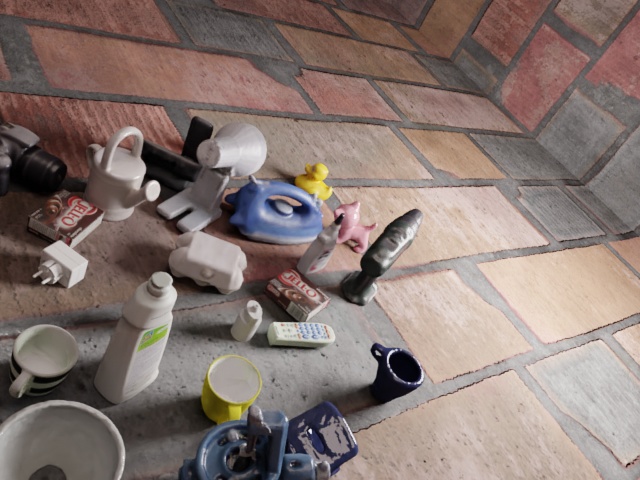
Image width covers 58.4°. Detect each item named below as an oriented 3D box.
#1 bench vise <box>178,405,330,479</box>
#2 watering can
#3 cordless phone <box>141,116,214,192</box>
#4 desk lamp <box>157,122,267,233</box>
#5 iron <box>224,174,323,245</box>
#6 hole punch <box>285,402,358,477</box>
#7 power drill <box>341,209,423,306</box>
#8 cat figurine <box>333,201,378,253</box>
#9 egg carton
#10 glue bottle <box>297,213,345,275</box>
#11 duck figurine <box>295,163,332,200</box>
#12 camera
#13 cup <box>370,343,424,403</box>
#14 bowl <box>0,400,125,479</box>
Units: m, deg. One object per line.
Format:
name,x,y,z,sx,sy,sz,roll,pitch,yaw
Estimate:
bench vise,-0.076,0.297,0.814,0.208,0.219,0.121,2,45,-35
watering can,-0.388,-0.135,1.123,0.173,0.194,0.101,26,36,-7
cordless phone,-0.318,-0.216,1.279,0.148,0.185,0.094,23,36,-11
desk lamp,-0.225,-0.143,1.236,0.118,0.213,0.204,36,36,6
iron,-0.081,-0.075,1.323,0.259,0.141,0.118,9,41,-28
hole punch,-0.006,0.335,0.931,0.101,0.091,0.108,-8,51,-42
power drill,0.137,0.041,1.287,0.075,0.208,0.230,37,36,8
cat figurine,0.081,-0.042,1.423,0.128,0.117,0.067,21,37,-14
egg carton,-0.221,0.045,1.138,0.150,0.069,0.107,21,37,-14
glue bottle,0.012,0.005,1.269,0.037,0.173,0.078,46,38,19
duck figurine,-0.007,-0.163,1.530,0.104,0.086,0.078,33,35,2
camera,-0.566,-0.149,1.089,0.137,0.100,0.143,27,36,-6
cup,0.131,0.263,1.115,0.117,0.095,0.092,40,36,12
bowl,-0.345,0.298,0.740,0.168,0.074,0.167,20,37,-16
